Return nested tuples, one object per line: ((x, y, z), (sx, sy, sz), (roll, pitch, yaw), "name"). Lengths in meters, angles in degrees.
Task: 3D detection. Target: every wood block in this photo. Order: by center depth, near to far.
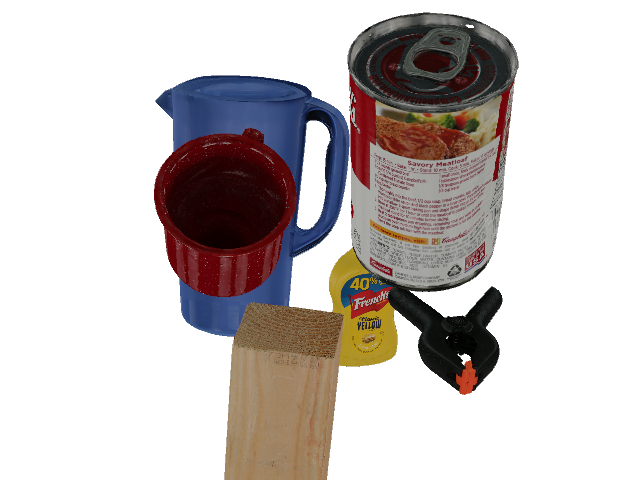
((-0.035, 0.171, 0.967), (0.090, 0.206, 0.090), (7, 22, 4), "wood block")

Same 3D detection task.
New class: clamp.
((0.144, 0.092, 1.074), (0.120, 0.039, 0.171), (-8, 32, -8), "clamp")

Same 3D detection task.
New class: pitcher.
((-0.070, -0.034, 1.034), (0.144, 0.243, 0.149), (-10, 22, -33), "pitcher")

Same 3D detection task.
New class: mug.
((-0.063, -0.023, 0.734), (0.093, 0.117, 0.081), (14, -28, 1), "mug")

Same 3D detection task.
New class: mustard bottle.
((0.058, 0.069, 1.395), (0.096, 0.192, 0.058), (-4, 24, -16), "mustard bottle")

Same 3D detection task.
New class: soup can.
((0.046, -0.036, 0.459), (0.068, 0.102, 0.068), (-1, 43, 1), "soup can")
